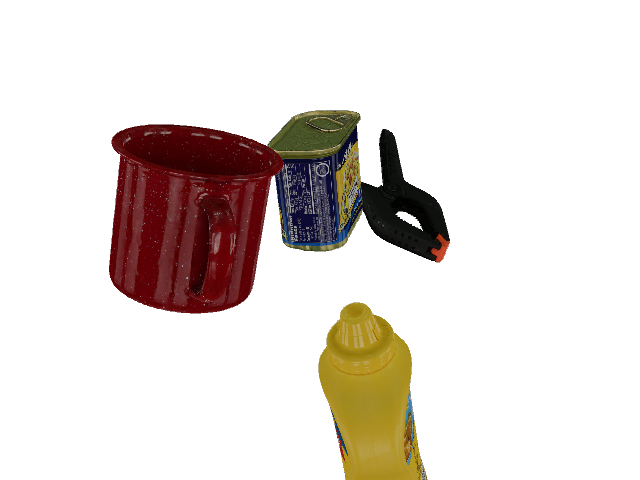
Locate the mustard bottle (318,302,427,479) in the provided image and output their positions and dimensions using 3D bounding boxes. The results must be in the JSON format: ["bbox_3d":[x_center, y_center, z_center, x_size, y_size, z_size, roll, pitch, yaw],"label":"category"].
[{"bbox_3d":[0.035,0.114,0.685,0.058,0.191,0.096,-6,40,6],"label":"mustard bottle"}]

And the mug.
[{"bbox_3d":[-0.068,-0.007,0.578,0.093,0.081,0.117,1,22,-24],"label":"mug"}]

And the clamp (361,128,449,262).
[{"bbox_3d":[0.069,-0.049,1.265,0.164,0.036,0.210,-16,52,-29],"label":"clamp"}]

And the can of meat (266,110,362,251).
[{"bbox_3d":[-0.001,-0.048,0.845,0.057,0.084,0.102,1,24,15],"label":"can of meat"}]
